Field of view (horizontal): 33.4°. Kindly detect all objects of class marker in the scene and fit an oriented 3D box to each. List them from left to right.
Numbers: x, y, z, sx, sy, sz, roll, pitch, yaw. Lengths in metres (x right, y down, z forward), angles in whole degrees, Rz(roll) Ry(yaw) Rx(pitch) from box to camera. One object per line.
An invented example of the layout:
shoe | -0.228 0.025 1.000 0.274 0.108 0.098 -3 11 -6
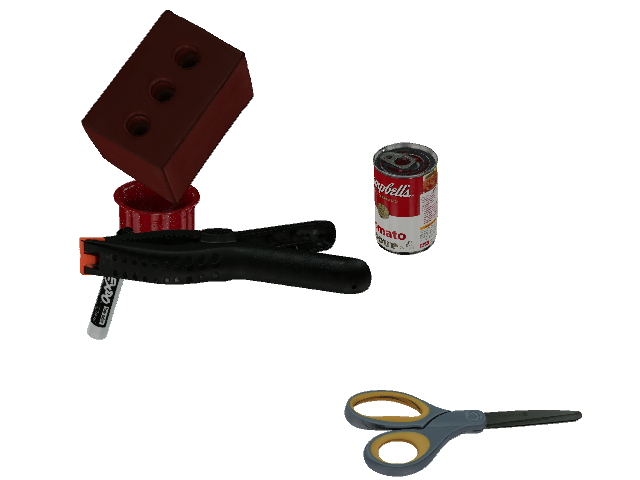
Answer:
marker | -0.189 0.039 0.970 0.020 0.121 0.020 17 30 -10

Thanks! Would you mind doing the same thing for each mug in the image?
mug | -0.187 -0.019 1.182 0.093 0.081 0.117 -15 33 -33

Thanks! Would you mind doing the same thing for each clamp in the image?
clamp | -0.069 0.013 0.785 0.209 0.036 0.165 -2 11 -15

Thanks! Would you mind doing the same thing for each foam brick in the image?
foam brick | -0.079 -0.070 0.564 0.053 0.078 0.051 31 -13 10

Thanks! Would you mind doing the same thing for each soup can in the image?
soup can | 0.091 -0.044 1.142 0.068 0.102 0.068 -2 36 2

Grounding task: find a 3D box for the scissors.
scissors | 0.119 0.163 0.880 0.202 0.016 0.096 7 37 3
